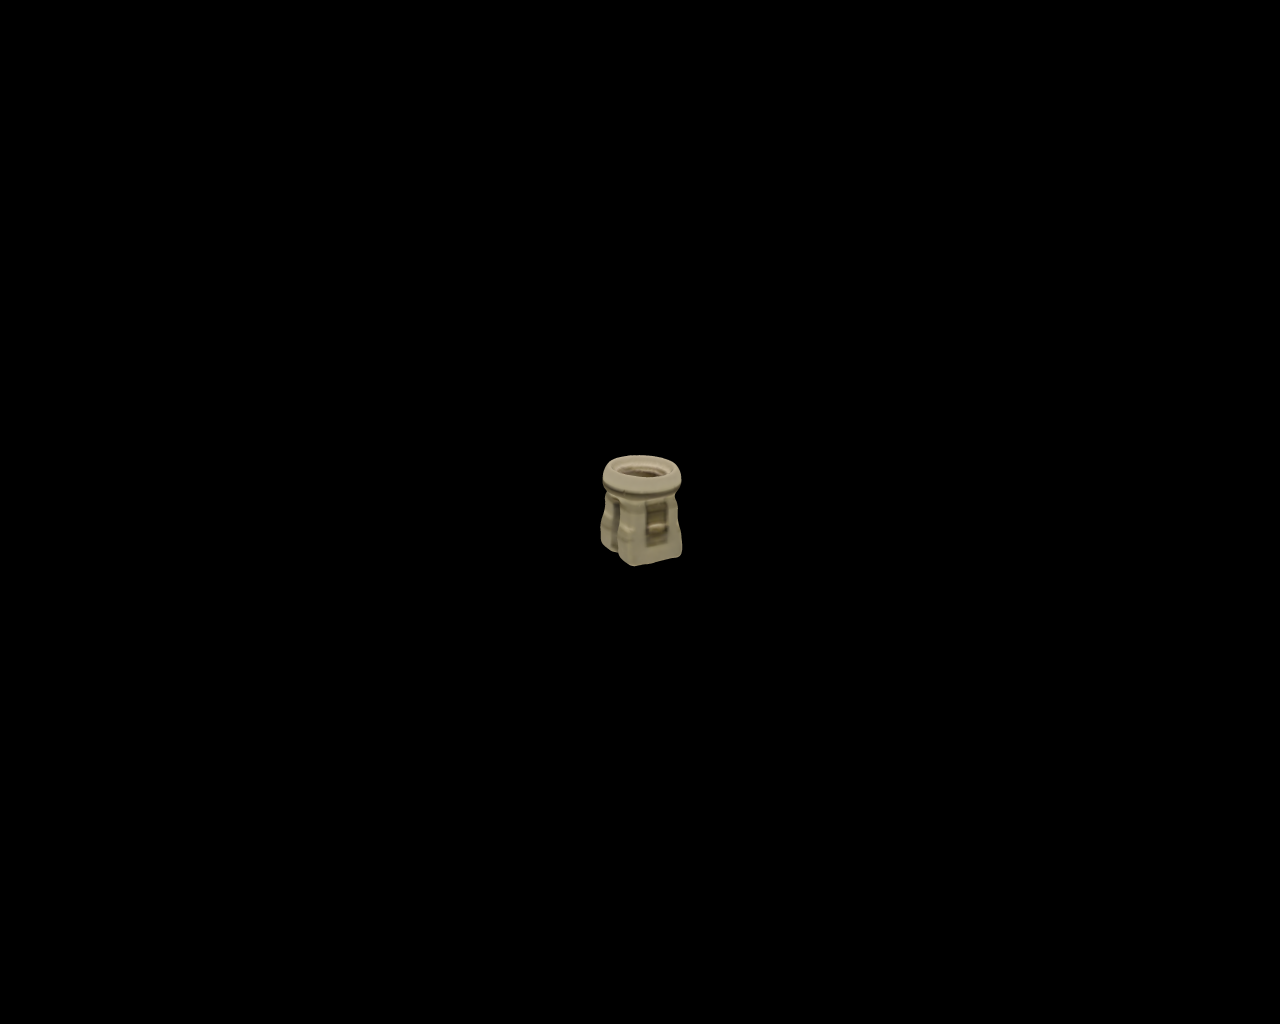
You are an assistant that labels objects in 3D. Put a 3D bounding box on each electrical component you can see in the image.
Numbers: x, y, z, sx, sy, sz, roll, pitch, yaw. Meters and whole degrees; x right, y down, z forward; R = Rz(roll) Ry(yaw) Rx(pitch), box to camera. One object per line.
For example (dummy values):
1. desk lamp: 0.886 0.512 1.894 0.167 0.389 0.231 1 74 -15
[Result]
1. electrical component: 0.001 -0.003 0.650 0.048 0.055 0.066 -10 23 -26
